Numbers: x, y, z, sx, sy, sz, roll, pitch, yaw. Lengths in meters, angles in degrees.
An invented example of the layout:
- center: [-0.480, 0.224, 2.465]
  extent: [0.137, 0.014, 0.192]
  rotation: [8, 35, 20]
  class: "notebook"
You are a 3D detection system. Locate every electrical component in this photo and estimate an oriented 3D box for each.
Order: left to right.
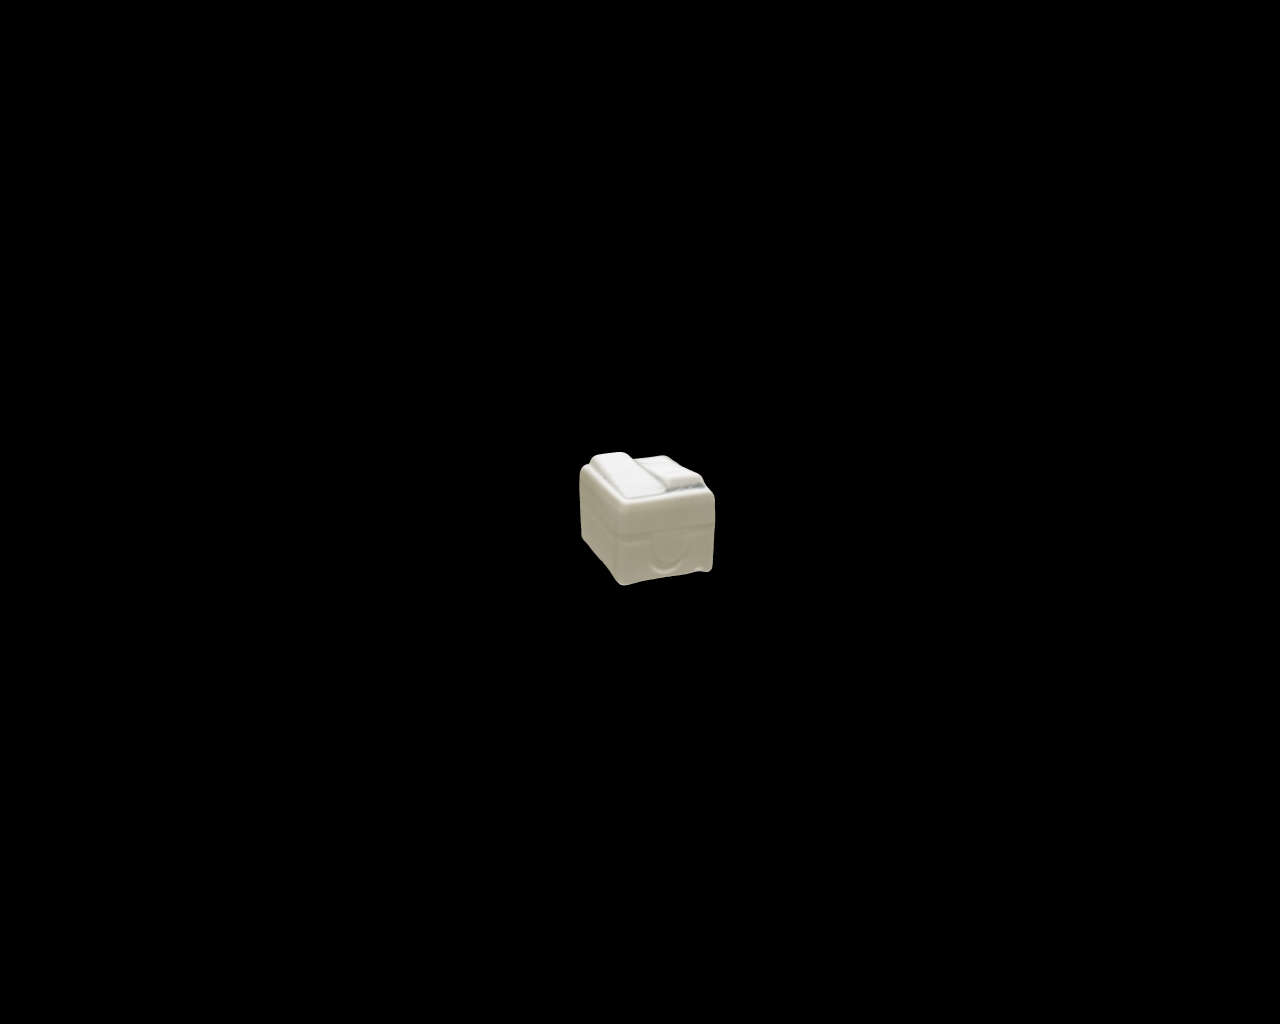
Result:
- center: [0.001, -0.003, 0.650]
  extent: [0.062, 0.061, 0.096]
  rotation: [-7, 22, -18]
  class: "electrical component"
